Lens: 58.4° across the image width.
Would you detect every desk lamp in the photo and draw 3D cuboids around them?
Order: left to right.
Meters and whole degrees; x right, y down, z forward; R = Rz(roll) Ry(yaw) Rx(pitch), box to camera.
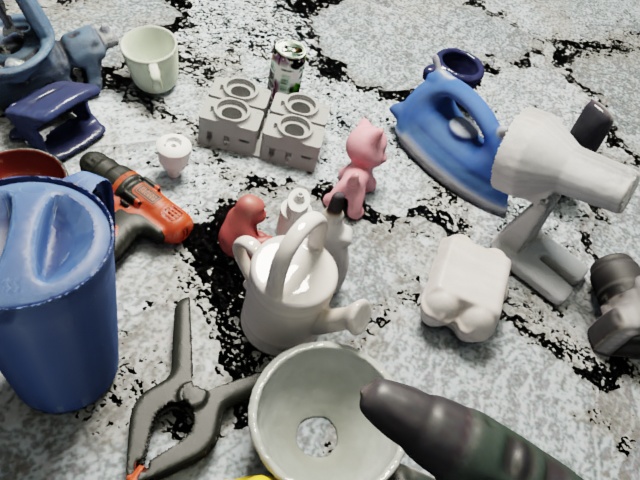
[{"bbox_3d":[0.321,-0.053,0.796,0.203,0.213,0.118,41,54,18],"label":"desk lamp"}]

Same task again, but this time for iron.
[{"bbox_3d":[0.234,-0.172,0.914,0.119,0.141,0.257,-26,63,-30],"label":"iron"}]

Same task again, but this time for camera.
[{"bbox_3d":[0.447,0.084,0.795,0.143,0.101,0.136,5,51,-11],"label":"camera"}]

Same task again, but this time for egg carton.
[{"bbox_3d":[0.195,0.063,0.766,0.107,0.069,0.150,23,50,4],"label":"egg carton"}]

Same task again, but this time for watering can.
[{"bbox_3d":[-0.023,0.046,0.641,0.173,0.194,0.101,17,50,0],"label":"watering can"}]

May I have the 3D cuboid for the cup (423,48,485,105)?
[{"bbox_3d":[0.225,-0.279,1.026,0.118,0.095,0.091,-14,57,-24],"label":"cup"}]

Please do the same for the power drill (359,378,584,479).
[{"bbox_3d":[0.121,0.223,0.530,0.229,0.208,0.076,22,50,3],"label":"power drill"}]

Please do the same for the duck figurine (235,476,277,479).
[{"bbox_3d":[-0.055,0.254,0.539,0.104,0.086,0.077,17,50,-1],"label":"duck figurine"}]

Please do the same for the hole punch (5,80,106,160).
[{"bbox_3d":[-0.370,-0.180,0.795,0.101,0.091,0.109,32,52,12],"label":"hole punch"}]

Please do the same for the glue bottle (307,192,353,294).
[{"bbox_3d":[0.006,0.002,0.697,0.078,0.173,0.037,12,51,-5],"label":"glue bottle"}]

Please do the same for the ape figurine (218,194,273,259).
[{"bbox_3d":[-0.093,-0.021,0.742,0.076,0.092,0.077,-9,55,-21],"label":"ape figurine"}]

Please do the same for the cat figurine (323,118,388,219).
[{"bbox_3d":[0.061,-0.114,0.839,0.067,0.118,0.128,22,50,3],"label":"cat figurine"}]

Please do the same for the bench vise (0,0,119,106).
[{"bbox_3d":[-0.399,-0.299,0.798,0.121,0.220,0.208,40,54,18],"label":"bench vise"}]

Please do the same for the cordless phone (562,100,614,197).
[{"bbox_3d":[0.383,-0.167,0.921,0.094,0.185,0.147,-22,60,-28],"label":"cordless phone"}]

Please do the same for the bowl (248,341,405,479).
[{"bbox_3d":[0.005,0.197,0.607,0.167,0.075,0.167,7,51,-9],"label":"bowl"}]
